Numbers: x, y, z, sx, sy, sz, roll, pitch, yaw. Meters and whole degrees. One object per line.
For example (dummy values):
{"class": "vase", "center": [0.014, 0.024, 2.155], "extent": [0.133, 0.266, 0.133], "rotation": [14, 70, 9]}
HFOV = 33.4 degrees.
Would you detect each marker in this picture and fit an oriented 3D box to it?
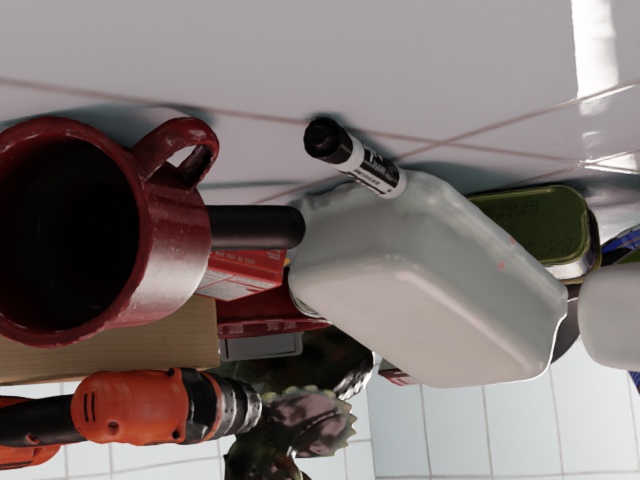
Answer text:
{"class": "marker", "center": [0.018, -0.038, 0.518], "extent": [0.020, 0.020, 0.121], "rotation": [-8, 171, 18]}

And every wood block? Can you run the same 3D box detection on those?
{"class": "wood block", "center": [-0.188, 0.058, 0.786], "extent": [0.205, 0.091, 0.090], "rotation": [-2, 170, -24]}

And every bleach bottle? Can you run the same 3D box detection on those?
{"class": "bleach bottle", "center": [0.266, 0.019, 0.744], "extent": [0.103, 0.068, 0.250], "rotation": [1, -165, 31]}

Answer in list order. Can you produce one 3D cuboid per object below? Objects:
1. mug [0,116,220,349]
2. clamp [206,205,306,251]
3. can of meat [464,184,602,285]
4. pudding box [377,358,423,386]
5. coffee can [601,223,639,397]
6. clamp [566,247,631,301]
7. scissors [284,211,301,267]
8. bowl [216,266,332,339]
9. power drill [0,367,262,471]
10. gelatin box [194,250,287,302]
{"class": "mug", "center": [-0.090, -0.010, 0.462], "extent": [0.117, 0.093, 0.081], "rotation": [-44, 167, 11]}
{"class": "clamp", "center": [-0.136, -0.002, 0.599], "extent": [0.209, 0.036, 0.165], "rotation": [5, 167, -38]}
{"class": "can of meat", "center": [0.131, 0.000, 0.707], "extent": [0.102, 0.057, 0.083], "rotation": [-7, 169, 17]}
{"class": "pudding box", "center": [0.114, 0.099, 1.149], "extent": [0.039, 0.113, 0.090], "rotation": [31, 158, -19]}
{"class": "coffee can", "center": [0.283, 0.067, 0.852], "extent": [0.102, 0.140, 0.103], "rotation": [-14, 149, -9]}
{"class": "clamp", "center": [0.145, 0.041, 0.770], "extent": [0.120, 0.039, 0.171], "rotation": [-2, -152, 48]}
{"class": "scissors", "center": [-0.005, 0.001, 0.759], "extent": [0.096, 0.016, 0.202], "rotation": [0, 170, -19]}
{"class": "bowl", "center": [-0.071, 0.054, 0.939], "extent": [0.162, 0.055, 0.162], "rotation": [-5, 171, -1]}
{"class": "power drill", "center": [-0.156, 0.127, 0.766], "extent": [0.188, 0.057, 0.184], "rotation": [-14, 164, 27]}
{"class": "gelatin box", "center": [-0.076, 0.016, 0.739], "extent": [0.073, 0.030, 0.089], "rotation": [15, 162, -27]}
